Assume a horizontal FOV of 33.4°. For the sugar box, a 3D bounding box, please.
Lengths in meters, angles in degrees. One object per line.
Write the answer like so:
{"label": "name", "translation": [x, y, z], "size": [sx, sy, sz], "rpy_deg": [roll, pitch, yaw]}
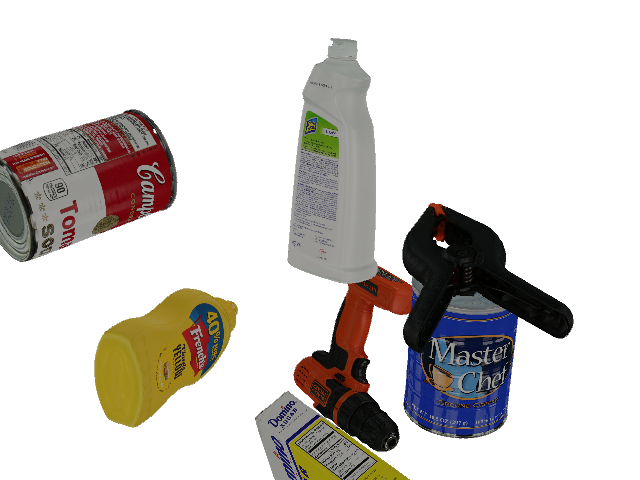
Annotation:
{"label": "sugar box", "translation": [0.024, 0.202, 0.858], "size": [0.048, 0.093, 0.176], "rpy_deg": [-38, 44, -28]}

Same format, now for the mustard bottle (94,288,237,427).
{"label": "mustard bottle", "translation": [-0.140, 0.100, 1.047], "size": [0.058, 0.096, 0.191], "rpy_deg": [10, 23, 26]}

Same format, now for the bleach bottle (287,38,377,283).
{"label": "bleach bottle", "translation": [0.021, -0.087, 1.144], "size": [0.103, 0.251, 0.067], "rpy_deg": [17, 20, 38]}

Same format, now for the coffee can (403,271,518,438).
{"label": "coffee can", "translation": [0.134, 0.102, 1.021], "size": [0.103, 0.140, 0.103], "rpy_deg": [1, 25, -1]}

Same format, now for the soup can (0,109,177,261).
{"label": "soup can", "translation": [-0.149, -0.035, 0.657], "size": [0.102, 0.068, 0.069], "rpy_deg": [-24, 14, -35]}

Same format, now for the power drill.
{"label": "power drill", "translation": [0.053, 0.132, 1.250], "size": [0.057, 0.188, 0.185], "rpy_deg": [13, 13, -41]}

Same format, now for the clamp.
{"label": "clamp", "translation": [0.117, 0.026, 0.800], "size": [0.120, 0.039, 0.171], "rpy_deg": [4, 35, -3]}
